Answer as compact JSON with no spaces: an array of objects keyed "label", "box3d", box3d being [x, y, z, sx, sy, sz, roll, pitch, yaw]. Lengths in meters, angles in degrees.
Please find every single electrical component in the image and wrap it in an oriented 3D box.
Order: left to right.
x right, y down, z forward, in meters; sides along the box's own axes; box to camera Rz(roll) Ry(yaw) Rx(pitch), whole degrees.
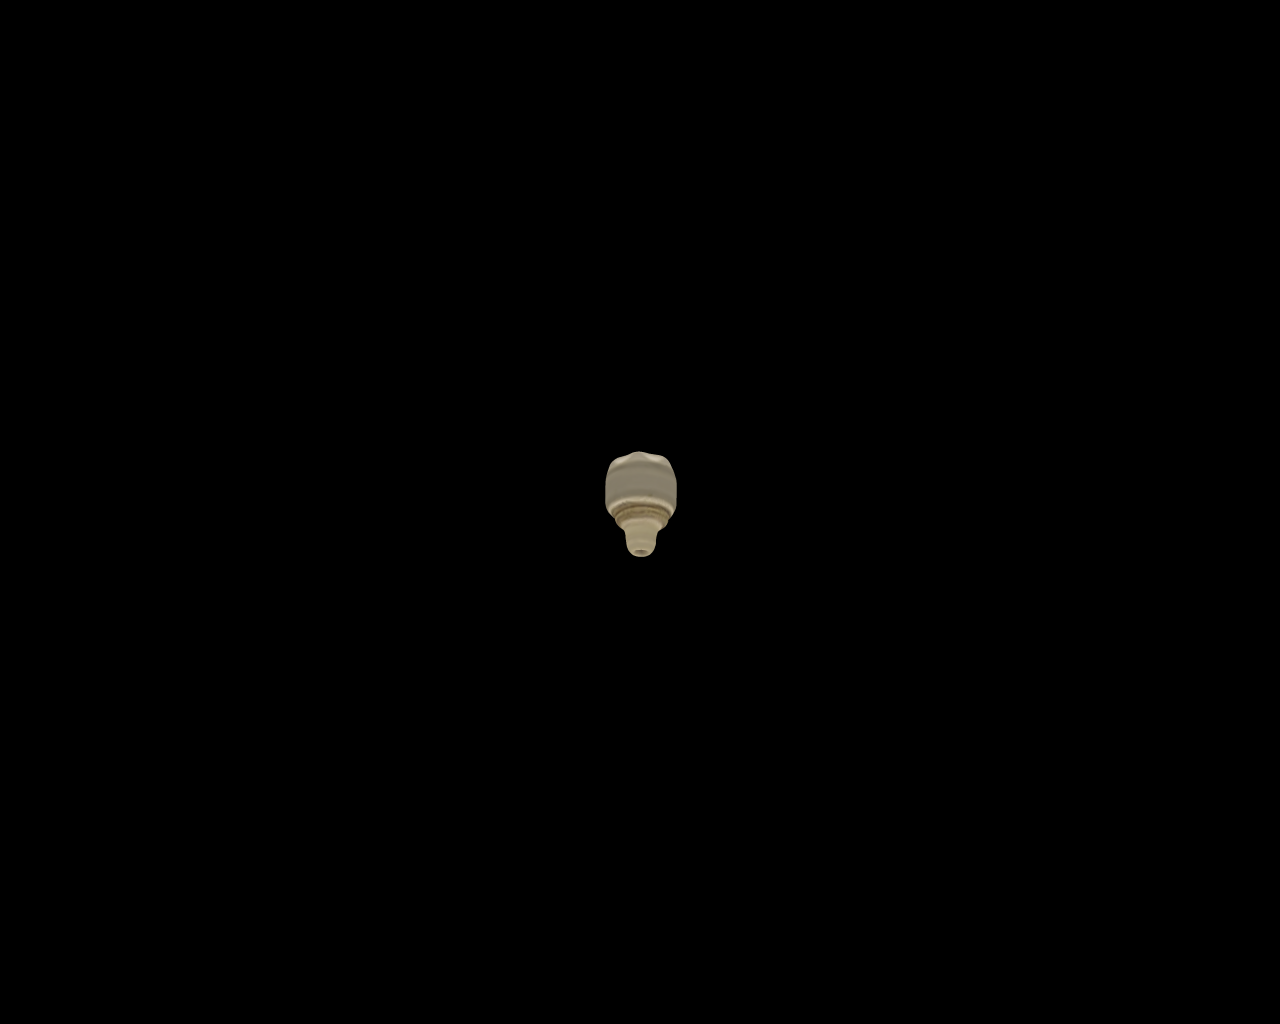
[{"label":"electrical component","box3d":[0.001,-0.003,0.650,0.043,0.062,0.043,0,-26,0]}]
